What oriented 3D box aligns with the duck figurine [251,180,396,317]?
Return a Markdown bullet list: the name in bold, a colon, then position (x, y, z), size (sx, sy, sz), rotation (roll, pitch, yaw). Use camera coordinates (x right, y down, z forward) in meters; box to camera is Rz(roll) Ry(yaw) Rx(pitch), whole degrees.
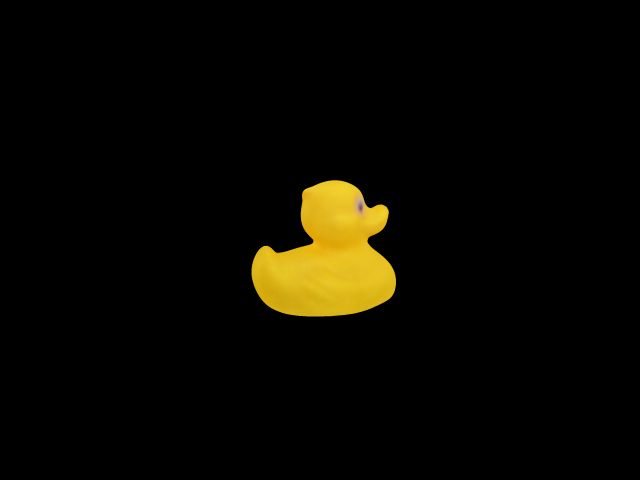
- **duck figurine**: position (0.004, 0.001, 0.400), size (0.105, 0.086, 0.077), rotation (-6, 19, -16)
